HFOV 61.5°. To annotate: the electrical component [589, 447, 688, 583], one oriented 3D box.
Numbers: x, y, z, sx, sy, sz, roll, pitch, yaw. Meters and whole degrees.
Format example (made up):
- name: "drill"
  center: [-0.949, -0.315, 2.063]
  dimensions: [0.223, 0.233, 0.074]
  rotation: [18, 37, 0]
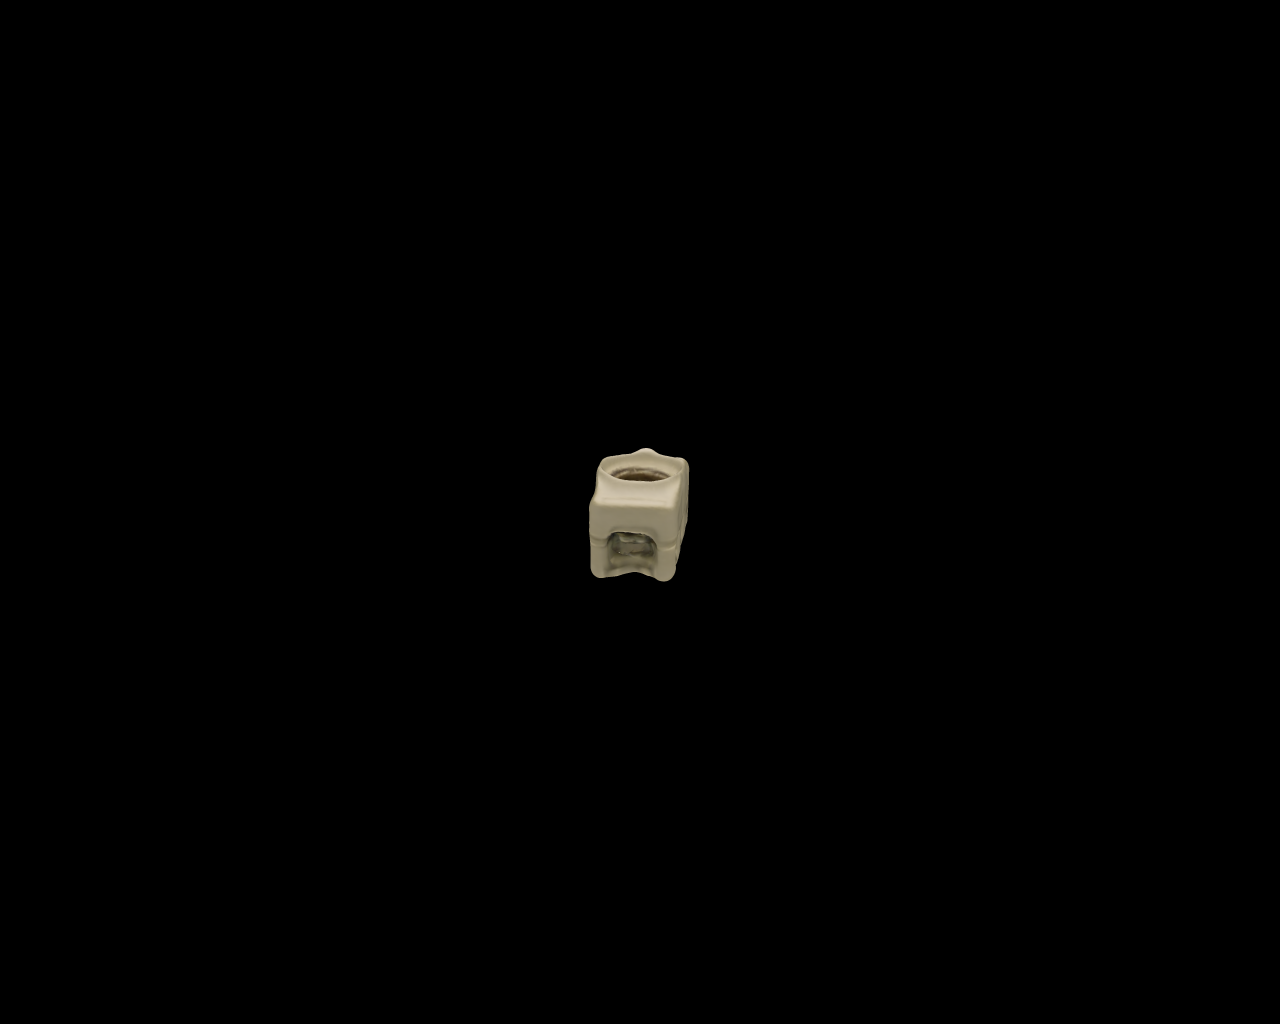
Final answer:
- name: "electrical component"
  center: [0.001, -0.003, 0.650]
  dimensions: [0.050, 0.055, 0.090]
  rotation: [3, 22, 7]
